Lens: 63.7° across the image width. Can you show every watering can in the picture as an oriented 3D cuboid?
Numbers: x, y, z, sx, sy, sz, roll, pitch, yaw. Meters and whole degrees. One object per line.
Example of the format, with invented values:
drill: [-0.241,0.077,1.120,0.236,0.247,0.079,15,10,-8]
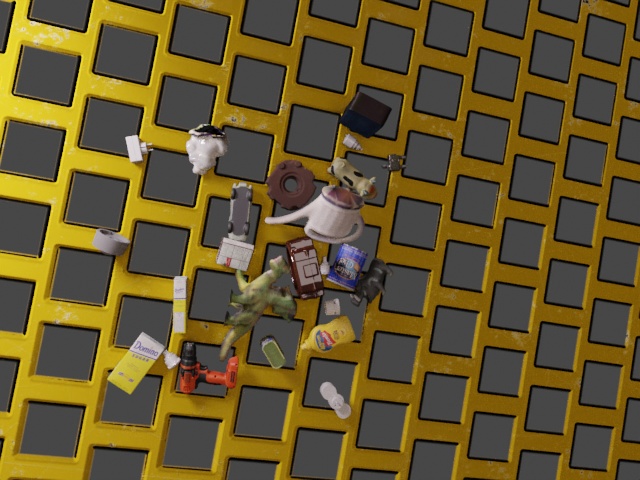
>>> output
watering can: [0.005,-0.088,1.756,0.347,0.106,0.220,13,125,-19]

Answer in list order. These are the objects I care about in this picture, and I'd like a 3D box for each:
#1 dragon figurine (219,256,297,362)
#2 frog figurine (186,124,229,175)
dragon figurine: [-0.195,0.235,1.739,0.242,0.124,0.405,9,106,-12]
frog figurine: [-0.378,-0.301,1.729,0.138,0.125,0.156,-4,127,-19]
